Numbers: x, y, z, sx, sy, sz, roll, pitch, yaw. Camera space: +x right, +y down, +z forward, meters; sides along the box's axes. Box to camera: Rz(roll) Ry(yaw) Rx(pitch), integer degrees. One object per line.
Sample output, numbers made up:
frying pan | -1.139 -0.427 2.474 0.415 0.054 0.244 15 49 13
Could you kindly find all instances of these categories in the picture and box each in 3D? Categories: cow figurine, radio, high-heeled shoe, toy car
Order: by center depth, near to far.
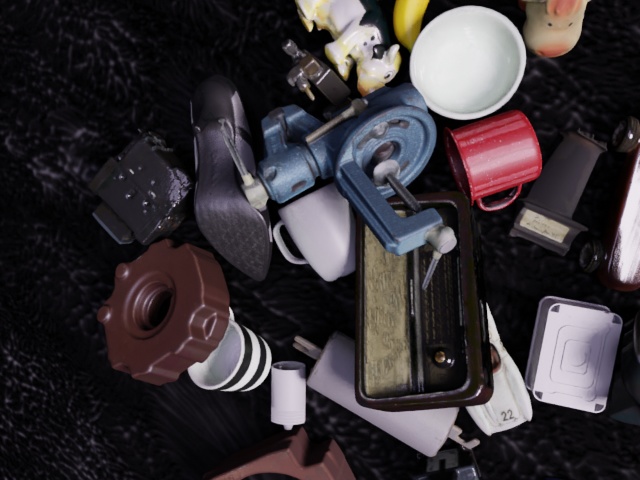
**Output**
cow figurine | 0.250 -0.288 0.560 0.086 0.127 0.194 4 91 14
radio | 0.110 0.065 0.582 0.131 0.073 0.229 -7 69 23
toy car | 0.349 -0.043 0.588 0.089 0.053 0.202 10 99 6
toy car | 0.178 0.125 0.628 0.073 0.056 0.201 -25 88 11
cow figurine | 0.050 -0.239 0.634 0.098 0.068 0.167 -35 87 5
high-heeled shoe | -0.107 -0.080 0.687 0.086 0.145 0.248 -9 119 11

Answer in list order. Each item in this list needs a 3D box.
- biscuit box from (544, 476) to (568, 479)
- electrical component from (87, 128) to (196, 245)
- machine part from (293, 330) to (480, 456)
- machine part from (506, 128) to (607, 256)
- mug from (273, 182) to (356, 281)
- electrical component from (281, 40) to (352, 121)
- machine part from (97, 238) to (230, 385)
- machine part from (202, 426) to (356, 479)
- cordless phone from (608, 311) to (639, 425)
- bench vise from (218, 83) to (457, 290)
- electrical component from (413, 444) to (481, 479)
biscuit box | 0.284 0.383 0.615 0.059 0.063 0.202 5 93 12
electrical component | -0.230 -0.060 0.701 0.115 0.058 0.134 44 99 8
machine part | 0.073 0.181 0.641 0.243 0.079 0.079 28 98 7
machine part | 0.274 -0.056 0.611 0.084 0.039 0.138 23 99 18
mug | -0.001 -0.002 0.649 0.110 0.081 0.107 -27 91 21
electrical component | -0.003 -0.183 0.634 0.045 0.102 0.078 -49 58 7
machine part | -0.194 0.085 0.663 0.179 0.056 0.179 -12 63 26
machine part | -0.043 0.353 0.668 0.201 0.087 0.201 -28 87 13
cordless phone | 0.350 0.087 0.537 0.089 0.146 0.184 7 109 30
bench vise | 0.038 -0.064 0.540 0.224 0.128 0.241 -23 53 -15
electrical component | 0.147 0.277 0.609 0.075 0.119 0.047 -17 89 9
